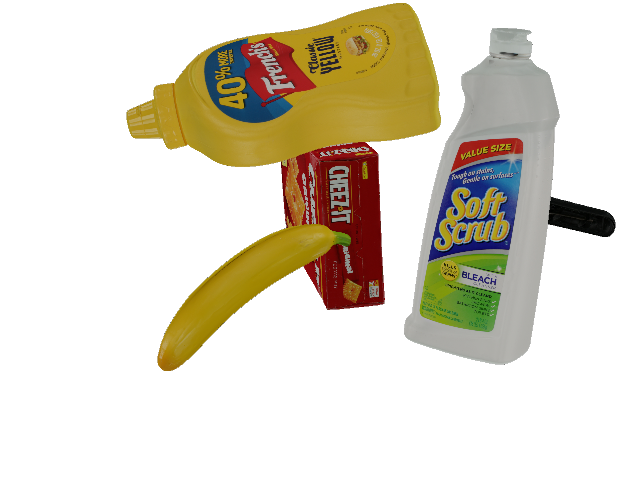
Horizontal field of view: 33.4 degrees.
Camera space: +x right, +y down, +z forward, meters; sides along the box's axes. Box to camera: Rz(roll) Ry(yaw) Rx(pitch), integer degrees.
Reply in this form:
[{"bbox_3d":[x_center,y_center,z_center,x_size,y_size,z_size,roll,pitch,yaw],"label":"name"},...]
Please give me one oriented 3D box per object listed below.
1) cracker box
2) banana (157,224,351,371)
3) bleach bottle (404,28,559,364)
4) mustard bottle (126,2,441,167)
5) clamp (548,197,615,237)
[{"bbox_3d":[0.009,-0.039,1.168,0.072,0.164,0.214,-8,20,-10],"label":"cracker box"},{"bbox_3d":[-0.061,0.040,0.890,0.197,0.069,0.037,-33,46,-3],"label":"banana"},{"bbox_3d":[0.126,-0.036,0.822,0.103,0.251,0.067,14,20,31],"label":"bleach bottle"},{"bbox_3d":[-0.027,-0.092,0.670,0.191,0.096,0.058,-12,-38,1],"label":"mustard bottle"},{"bbox_3d":[0.202,-0.033,1.041,0.120,0.039,0.171,-8,34,-14],"label":"clamp"}]
